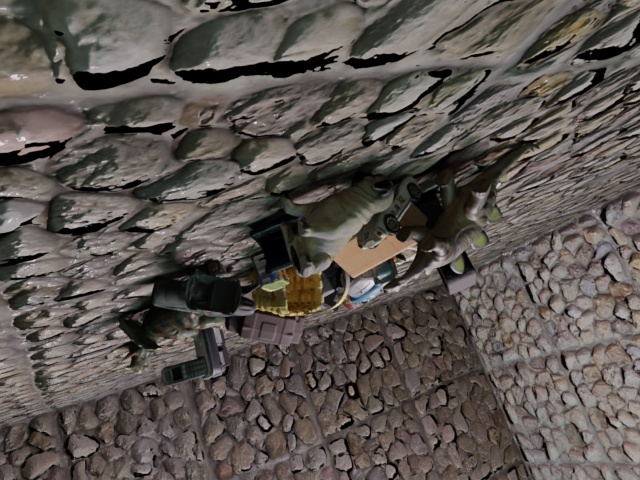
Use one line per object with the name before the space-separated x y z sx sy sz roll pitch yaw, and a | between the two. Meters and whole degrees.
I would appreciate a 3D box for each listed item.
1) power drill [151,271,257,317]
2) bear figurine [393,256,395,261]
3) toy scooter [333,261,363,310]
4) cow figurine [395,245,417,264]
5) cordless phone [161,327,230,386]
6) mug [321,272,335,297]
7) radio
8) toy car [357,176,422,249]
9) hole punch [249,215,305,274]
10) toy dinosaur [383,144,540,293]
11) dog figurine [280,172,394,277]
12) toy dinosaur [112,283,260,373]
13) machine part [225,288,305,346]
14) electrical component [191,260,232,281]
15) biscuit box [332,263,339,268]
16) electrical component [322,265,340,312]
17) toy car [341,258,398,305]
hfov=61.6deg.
power drill | -0.218 0.115 1.093 0.232 0.086 0.207 12 172 -19
bear figurine | 0.183 0.019 1.415 0.196 0.120 0.132 -32 167 23
toy scooter | 0.070 0.090 1.454 0.075 0.184 0.135 -17 145 28
cow figurine | 0.189 0.002 1.281 0.098 0.167 0.068 -15 -148 16
cordless phone | -0.342 0.301 1.413 0.184 0.146 0.088 -19 169 14
mug | -0.028 0.112 1.467 0.110 0.107 0.080 -24 168 6
radio | 0.288 0.008 1.271 0.073 0.229 0.131 -26 163 7
toy car | 0.130 -0.052 1.012 0.073 0.056 0.202 -37 -171 46
hole punch | -0.069 -0.005 1.033 0.142 0.092 0.116 -24 -167 3
toy dinosaur | 0.296 -0.058 1.093 0.471 0.105 0.198 -46 143 -5
dog figurine | 0.039 -0.023 0.937 0.190 0.121 0.172 -16 146 -19
toy dinosaur | -0.338 0.177 1.273 0.405 0.131 0.192 -36 161 30
machine part | -0.151 0.201 1.442 0.201 0.087 0.201 13 -174 -15
electrical component | -0.230 0.074 1.150 0.078 0.045 0.102 -20 167 -11
biscuit box | 0.025 0.101 1.607 0.203 0.063 0.059 -18 166 -12
electrical component | 0.013 0.127 1.534 0.115 0.134 0.058 -62 -179 -17
toy car | 0.105 0.088 1.326 0.103 0.109 0.161 13 137 -40
